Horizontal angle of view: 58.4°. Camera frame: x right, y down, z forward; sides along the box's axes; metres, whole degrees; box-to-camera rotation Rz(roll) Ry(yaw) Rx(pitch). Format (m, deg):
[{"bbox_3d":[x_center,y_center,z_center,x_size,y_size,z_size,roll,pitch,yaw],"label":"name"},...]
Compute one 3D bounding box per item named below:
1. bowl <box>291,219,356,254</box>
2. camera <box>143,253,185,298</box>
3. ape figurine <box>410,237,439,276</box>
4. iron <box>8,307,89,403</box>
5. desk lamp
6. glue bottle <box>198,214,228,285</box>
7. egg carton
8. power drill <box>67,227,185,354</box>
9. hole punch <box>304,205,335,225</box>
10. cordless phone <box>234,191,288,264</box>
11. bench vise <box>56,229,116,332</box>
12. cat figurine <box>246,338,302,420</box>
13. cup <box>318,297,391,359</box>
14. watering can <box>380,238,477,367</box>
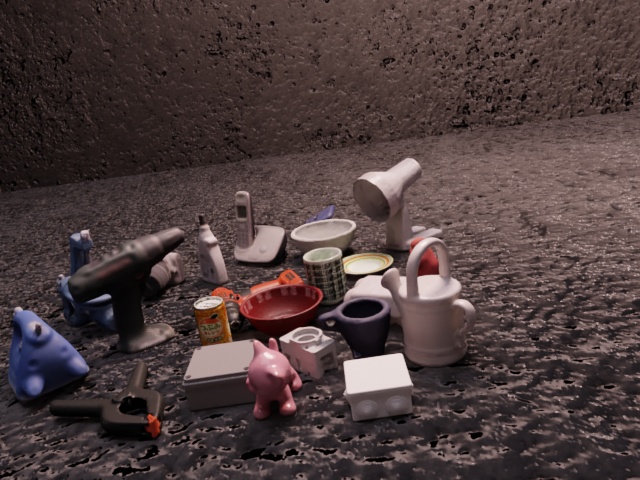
[{"bbox_3d":[0.013,0.005,1.448,0.167,0.075,0.167,-8,17,3],"label":"bowl"},{"bbox_3d":[-0.414,0.079,1.381,0.143,0.101,0.137,-8,18,2],"label":"camera"},{"bbox_3d":[0.215,0.037,1.220,0.078,0.092,0.075,-22,22,-37],"label":"ape figurine"},{"bbox_3d":[-0.515,0.185,1.029,0.119,0.141,0.257,-22,22,-36],"label":"iron"},{"bbox_3d":[0.190,-0.084,1.409,0.204,0.214,0.117,-21,21,-35],"label":"desk lamp"},{"bbox_3d":[-0.267,0.020,1.374,0.037,0.173,0.077,-24,23,-39],"label":"glue bottle"},{"bbox_3d":[0.120,0.114,1.062,0.150,0.069,0.107,0,20,26],"label":"egg carton"},{"bbox_3d":[-0.351,0.100,1.103,0.230,0.208,0.075,-19,20,-29],"label":"power drill"},{"bbox_3d":[-0.001,-0.042,1.576,0.101,0.091,0.108,-7,18,7],"label":"hole punch"},{"bbox_3d":[-0.160,-0.033,1.468,0.147,0.185,0.094,2,21,31],"label":"cordless phone"},{"bbox_3d":[-0.511,0.085,1.212,0.206,0.220,0.122,-2,19,21],"label":"bench vise"},{"bbox_3d":[-0.070,0.191,0.831,0.067,0.118,0.128,-8,18,4],"label":"cat figurine"},{"bbox_3d":[0.060,0.153,0.925,0.117,0.095,0.091,-8,18,3],"label":"cup"},{"bbox_3d":[0.167,0.090,0.905,0.172,0.194,0.101,2,20,30],"label":"watering can"}]
